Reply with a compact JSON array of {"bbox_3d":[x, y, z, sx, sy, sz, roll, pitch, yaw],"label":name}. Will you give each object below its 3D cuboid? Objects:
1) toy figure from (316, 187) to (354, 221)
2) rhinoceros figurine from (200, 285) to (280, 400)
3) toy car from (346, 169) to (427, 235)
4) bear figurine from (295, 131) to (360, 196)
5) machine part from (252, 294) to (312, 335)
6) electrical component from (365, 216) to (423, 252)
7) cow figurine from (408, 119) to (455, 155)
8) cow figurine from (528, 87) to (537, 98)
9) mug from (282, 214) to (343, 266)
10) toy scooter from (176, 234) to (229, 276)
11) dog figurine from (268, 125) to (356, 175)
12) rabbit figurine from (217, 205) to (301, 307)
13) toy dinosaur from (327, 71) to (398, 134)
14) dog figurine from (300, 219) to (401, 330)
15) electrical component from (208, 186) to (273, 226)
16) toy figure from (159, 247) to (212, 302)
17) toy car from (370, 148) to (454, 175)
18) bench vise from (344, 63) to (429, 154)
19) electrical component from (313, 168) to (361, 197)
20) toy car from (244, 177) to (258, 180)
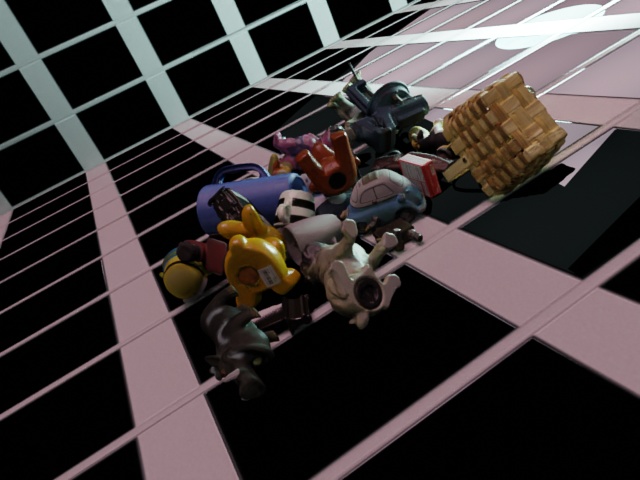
[{"bbox_3d":[0.068,-0.079,1.129,0.154,0.057,0.064,-26,65,-7],"label":"toy figure"},{"bbox_3d":[-0.125,0.152,0.798,0.112,0.073,0.191,-35,43,-8],"label":"rhinoceros figurine"},{"bbox_3d":[0.118,-0.084,1.041,0.162,0.102,0.109,-16,26,13],"label":"toy car"},{"bbox_3d":[0.014,-0.172,1.150,0.120,0.131,0.196,-28,27,5],"label":"bear figurine"},{"bbox_3d":[-0.080,0.132,0.882,0.139,0.039,0.084,-20,32,6],"label":"machine part"},{"bbox_3d":[0.128,-0.013,0.964,0.078,0.045,0.102,-28,27,-5],"label":"electrical component"},{"bbox_3d":[0.265,-0.224,1.220,0.168,0.068,0.098,1,42,43],"label":"cow figurine"},{"bbox_3d":[0.406,-0.273,1.173,0.195,0.085,0.127,-38,35,-23],"label":"cow figurine"},{"bbox_3d":[-0.002,-0.003,1.024,0.107,0.080,0.110,-26,37,-21],"label":"mug"},{"bbox_3d":[-0.187,0.031,1.094,0.184,0.075,0.135,15,12,15],"label":"toy scooter"},{"bbox_3d":[-0.015,-0.202,1.373,0.219,0.191,0.108,8,-4,11],"label":"dog figurine"},{"bbox_3d":[-0.115,0.022,0.972,0.122,0.162,0.173,-33,10,21],"label":"rabbit figurine"},{"bbox_3d":[0.124,-0.353,1.502,0.131,0.192,0.405,-41,8,11],"label":"toy dinosaur"},{"bbox_3d":[0.029,0.072,0.870,0.190,0.121,0.172,-36,32,55],"label":"dog figurine"},{"bbox_3d":[-0.154,-0.040,1.110,0.058,0.114,0.134,-46,66,7],"label":"electrical component"},{"bbox_3d":[-0.290,0.067,1.120,0.082,0.089,0.180,-65,30,12],"label":"toy figure"},{"bbox_3d":[0.199,-0.168,1.184,0.089,0.053,0.202,-38,27,-32],"label":"toy car"},{"bbox_3d":[0.127,-0.310,1.278,0.224,0.128,0.241,-32,55,-4],"label":"bench vise"},{"bbox_3d":[0.036,-0.126,1.249,0.075,0.047,0.119,1,36,42],"label":"electrical component"},{"bbox_3d":[-0.220,-0.118,1.422,0.202,0.073,0.056,-7,35,31],"label":"toy car"}]
